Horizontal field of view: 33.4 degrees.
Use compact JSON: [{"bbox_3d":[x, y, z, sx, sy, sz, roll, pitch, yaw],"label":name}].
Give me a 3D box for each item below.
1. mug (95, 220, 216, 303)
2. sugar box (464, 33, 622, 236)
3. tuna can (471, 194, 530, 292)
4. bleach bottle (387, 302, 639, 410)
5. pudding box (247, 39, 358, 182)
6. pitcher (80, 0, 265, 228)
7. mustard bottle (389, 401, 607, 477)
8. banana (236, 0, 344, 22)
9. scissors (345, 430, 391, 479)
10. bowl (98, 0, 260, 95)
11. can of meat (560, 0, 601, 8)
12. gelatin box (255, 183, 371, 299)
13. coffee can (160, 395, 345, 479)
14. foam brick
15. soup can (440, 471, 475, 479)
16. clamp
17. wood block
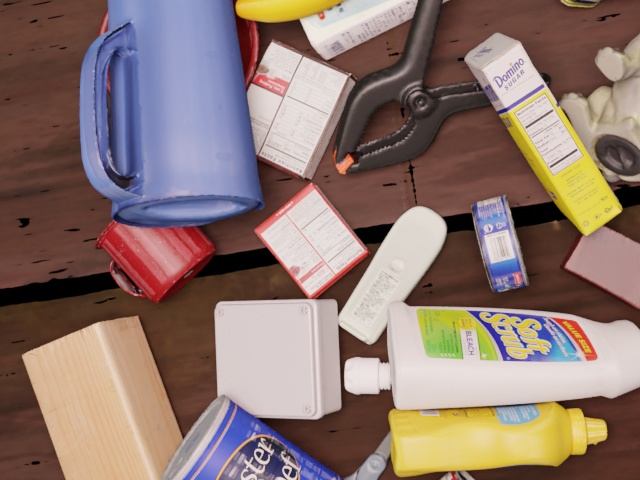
[{"bbox_3d":[-0.162,0.013,1.031,0.081,0.093,0.117,48,122,3],"label":"mug"},{"bbox_3d":[0.193,-0.094,0.932,0.048,0.093,0.176,-36,104,7],"label":"sugar box"},{"bbox_3d":[0.163,0.004,0.967,0.034,0.086,0.086,-14,86,11],"label":"tuna can"},{"bbox_3d":[0.189,0.100,0.962,0.251,0.102,0.068,-2,128,0],"label":"bleach bottle"},{"bbox_3d":[-0.028,-0.125,1.030,0.090,0.039,0.113,26,95,9],"label":"pudding box"},{"bbox_3d":[-0.132,-0.136,0.935,0.145,0.149,0.243,-6,81,-5],"label":"pitcher"},{"bbox_3d":[0.159,0.175,0.955,0.191,0.096,0.058,-4,90,1],"label":"mustard bottle"},{"bbox_3d":[0.017,-0.247,0.950,0.198,0.037,0.070,-39,65,6],"label":"banana"},{"bbox_3d":[0.060,0.233,1.015,0.202,0.016,0.096,-39,84,7],"label":"scissors"},{"bbox_3d":[-0.132,-0.184,1.042,0.162,0.055,0.162,0,88,10],"label":"bowl"},{"bbox_3d":[0.255,-0.267,0.950,0.057,0.084,0.102,-1,88,-27],"label":"can of meat"},{"bbox_3d":[-0.007,0.001,1.026,0.073,0.030,0.089,-40,85,7],"label":"gelatin box"},{"bbox_3d":[-0.059,0.220,0.959,0.140,0.103,0.103,36,95,-7],"label":"coffee can"},{"bbox_3d":[0.265,0.022,0.965,0.078,0.051,0.053,30,93,10],"label":"foam brick"},{"bbox_3d":[0.109,0.265,0.979,0.102,0.068,0.068,-41,82,7],"label":"soup can"},{"bbox_3d":[0.100,-0.132,0.991,0.164,0.036,0.210,35,110,-22],"label":"clamp"},{"bbox_3d":[-0.194,0.186,1.021,0.091,0.090,0.206,-22,84,15],"label":"wood block"}]
